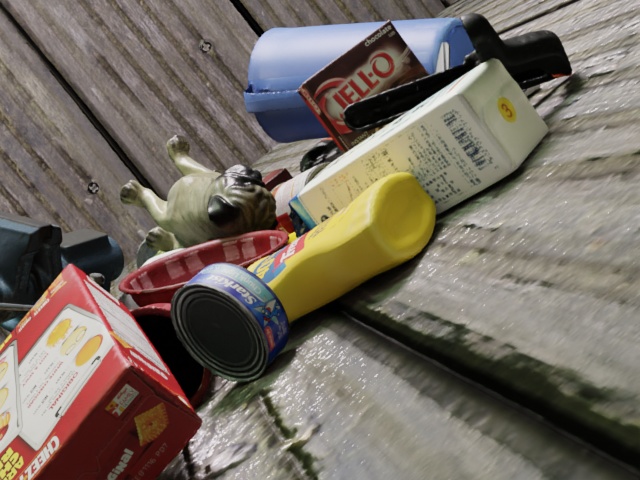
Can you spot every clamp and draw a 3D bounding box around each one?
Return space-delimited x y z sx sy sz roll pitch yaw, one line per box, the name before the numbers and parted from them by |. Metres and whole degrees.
clamp | 0.140 -0.143 0.871 0.209 0.036 0.165 -14 -11 -32

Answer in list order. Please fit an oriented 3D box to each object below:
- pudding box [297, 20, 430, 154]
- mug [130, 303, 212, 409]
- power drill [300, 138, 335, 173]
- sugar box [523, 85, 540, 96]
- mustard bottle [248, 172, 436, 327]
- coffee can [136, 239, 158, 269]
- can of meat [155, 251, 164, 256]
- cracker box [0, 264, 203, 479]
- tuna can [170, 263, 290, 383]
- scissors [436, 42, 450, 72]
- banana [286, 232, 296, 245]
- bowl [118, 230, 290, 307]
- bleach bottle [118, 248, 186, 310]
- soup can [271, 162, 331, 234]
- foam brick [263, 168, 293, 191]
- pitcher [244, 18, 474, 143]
pudding box | 0.048 -0.144 1.038 0.113 0.090 0.039 -38 6 -15
mug | -0.118 0.094 0.859 0.117 0.093 0.081 -8 4 -1
power drill | 0.066 -0.142 1.306 0.188 0.057 0.184 -37 1 23
sugar box | 0.121 -0.112 1.033 0.176 0.048 0.093 -39 9 4
mustard bottle | -0.004 0.022 0.811 0.192 0.058 0.096 -33 11 36
coffee can | -0.158 0.008 1.380 0.103 0.103 0.140 -33 10 34
can of meat | -0.171 0.056 1.242 0.057 0.084 0.102 -37 9 15
cracker box | -0.177 0.124 0.707 0.164 0.072 0.214 -50 27 -2
tuna can | -0.065 0.060 0.776 0.086 0.086 0.033 -30 11 46
scissors | 0.122 -0.120 0.958 0.096 0.016 0.201 -13 45 44
banana | -0.019 0.008 1.033 0.069 0.037 0.198 -29 3 -31
bowl | -0.099 0.042 0.974 0.162 0.055 0.162 -15 12 3
bleach bottle | -0.214 0.111 1.144 0.251 0.068 0.102 -43 -10 29
soup can | -0.007 -0.038 1.105 0.068 0.068 0.102 -43 10 -26
foam brick | -0.041 -0.035 1.202 0.051 0.078 0.053 -39 9 -13
pitcher | 0.045 -0.174 1.165 0.243 0.144 0.149 0 62 35
